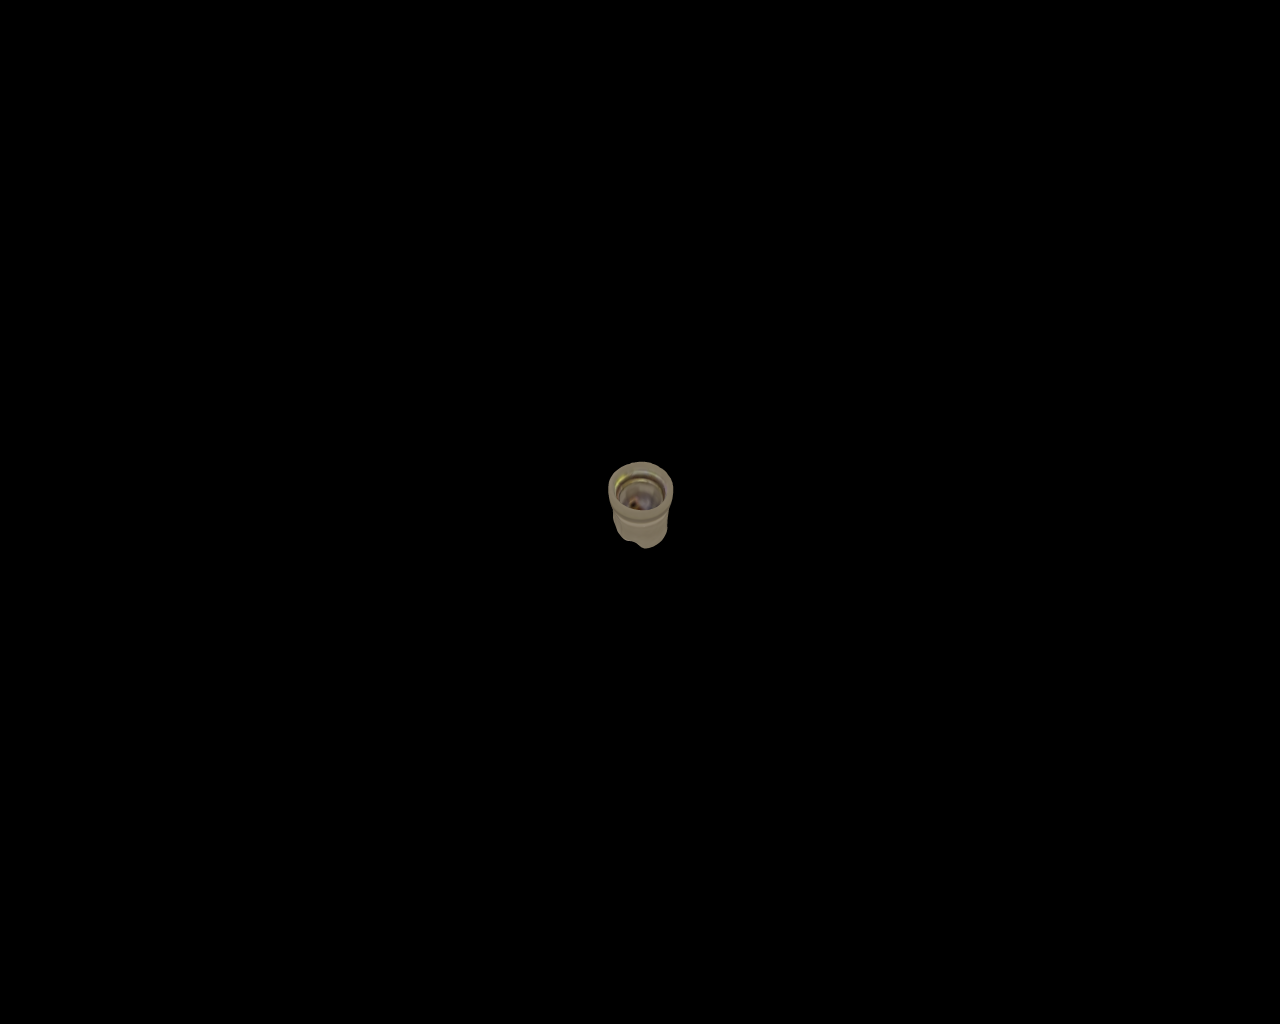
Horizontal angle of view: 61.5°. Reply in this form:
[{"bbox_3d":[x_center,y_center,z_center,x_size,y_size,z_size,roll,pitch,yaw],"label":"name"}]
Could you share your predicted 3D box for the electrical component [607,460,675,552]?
[{"bbox_3d":[0.001,-0.003,0.650,0.040,0.040,0.046,0,-36,0],"label":"electrical component"}]
